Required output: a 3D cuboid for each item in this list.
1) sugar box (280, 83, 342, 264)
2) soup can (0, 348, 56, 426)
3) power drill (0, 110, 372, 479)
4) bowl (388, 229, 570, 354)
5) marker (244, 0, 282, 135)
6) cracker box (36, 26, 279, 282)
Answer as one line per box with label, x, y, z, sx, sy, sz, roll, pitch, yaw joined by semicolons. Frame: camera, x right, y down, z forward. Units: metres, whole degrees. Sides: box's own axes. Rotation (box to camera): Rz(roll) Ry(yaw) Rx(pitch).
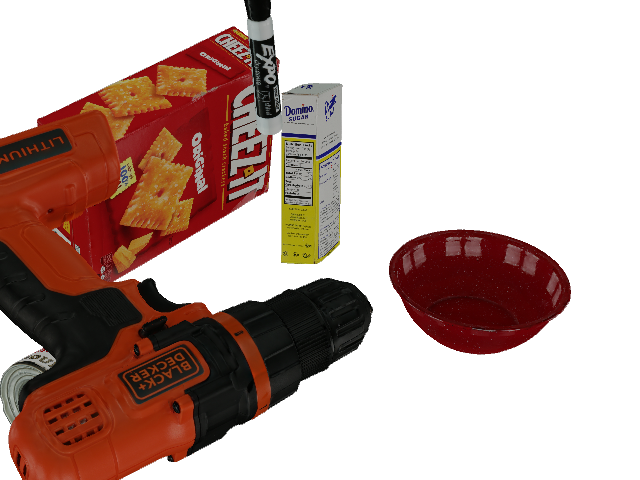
sugar box;-0.009;-0.071;1.104;0.048;0.176;0.093;3;15;16
soup can;-0.177;0.102;0.787;0.069;0.068;0.102;0;16;31
power drill;-0.091;0.018;0.520;0.184;0.057;0.188;-23;56;-31
bowl;0.139;0.053;0.960;0.162;0.055;0.162;3;32;-2
marker;-0.039;-0.125;0.726;0.020;0.121;0.020;-2;43;2
cracker box;-0.137;-0.071;0.941;0.213;0.164;0.072;-32;58;-33
